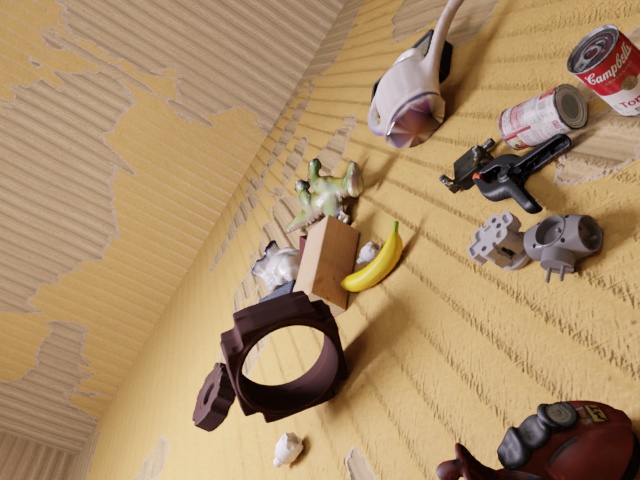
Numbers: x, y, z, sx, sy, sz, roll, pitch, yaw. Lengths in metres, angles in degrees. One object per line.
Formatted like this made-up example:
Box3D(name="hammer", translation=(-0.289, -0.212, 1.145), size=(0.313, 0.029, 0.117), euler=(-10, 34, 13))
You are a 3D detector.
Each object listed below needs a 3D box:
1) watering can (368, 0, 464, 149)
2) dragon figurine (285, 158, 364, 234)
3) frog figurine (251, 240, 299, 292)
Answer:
Box3D(name="watering can", translation=(0.211, -0.342, 1.111), size=(0.341, 0.103, 0.230), euler=(-49, 37, 40))
Box3D(name="dragon figurine", translation=(0.004, -0.067, 1.334), size=(0.249, 0.122, 0.402), euler=(-93, 28, -43))
Box3D(name="frog figurine", translation=(-0.084, 0.079, 1.336), size=(0.160, 0.120, 0.139), euler=(14, 39, 41))
